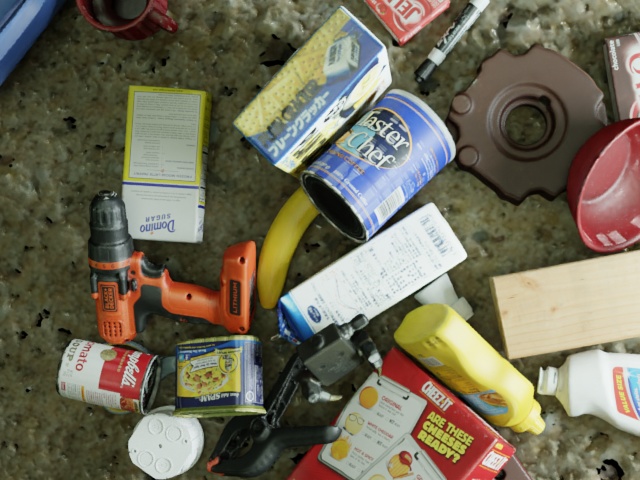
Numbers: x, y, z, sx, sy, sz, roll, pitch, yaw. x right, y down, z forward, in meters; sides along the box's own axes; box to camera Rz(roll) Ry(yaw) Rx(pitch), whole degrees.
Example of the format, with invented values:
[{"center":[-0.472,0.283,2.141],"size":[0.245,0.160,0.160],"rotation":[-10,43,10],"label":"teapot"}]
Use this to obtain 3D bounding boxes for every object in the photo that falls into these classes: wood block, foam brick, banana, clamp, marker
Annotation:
[{"center":[0.294,0.064,1.149],"size":[0.206,0.091,0.090],"rotation":[-11,87,6],"label":"wood block"},{"center":[0.196,0.255,1.175],"size":[0.053,0.051,0.078],"rotation":[-37,85,4],"label":"foam brick"},{"center":[-0.019,-0.014,1.215],"size":[0.069,0.037,0.198],"rotation":[42,93,8],"label":"banana"},{"center":[-0.058,0.204,1.202],"size":[0.172,0.039,0.120],"rotation":[-30,45,18],"label":"clamp"},{"center":[0.147,-0.228,1.210],"size":[0.020,0.020,0.121],"rotation":[38,93,6],"label":"marker"}]

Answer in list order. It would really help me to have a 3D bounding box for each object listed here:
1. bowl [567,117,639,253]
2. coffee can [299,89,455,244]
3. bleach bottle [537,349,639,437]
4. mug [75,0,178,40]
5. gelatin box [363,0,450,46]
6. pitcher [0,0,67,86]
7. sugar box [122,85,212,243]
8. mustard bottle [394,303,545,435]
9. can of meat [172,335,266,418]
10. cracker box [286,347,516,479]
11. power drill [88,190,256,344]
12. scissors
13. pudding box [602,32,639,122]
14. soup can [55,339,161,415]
[{"center":[0.317,-0.069,1.138],"size":[0.162,0.162,0.055],"rotation":[-52,44,3],"label":"bowl"},{"center":[0.062,-0.080,1.155],"size":[0.140,0.103,0.103],"rotation":[-43,84,-14],"label":"coffee can"},{"center":[0.362,0.177,1.153],"size":[0.251,0.068,0.102],"rotation":[7,88,9],"label":"bleach bottle"},{"center":[-0.213,-0.271,1.222],"size":[0.117,0.081,0.093],"rotation":[29,92,7],"label":"mug"},{"center":[0.092,-0.278,1.212],"size":[0.073,0.030,0.089],"rotation":[-39,84,5],"label":"gelatin box"},{"center":[-0.353,-0.283,1.213],"size":[0.149,0.145,0.243],"rotation":[41,90,7],"label":"pitcher"},{"center":[-0.178,-0.087,1.233],"size":[0.093,0.048,0.176],"rotation":[5,92,6],"label":"sugar box"},{"center":[0.173,0.148,1.153],"size":[0.191,0.096,0.058],"rotation":[42,66,-15],"label":"mustard bottle"},{"center":[-0.113,0.153,1.185],"size":[0.102,0.057,0.084],"rotation":[-7,76,21],"label":"can of meat"},{"center":[0.079,0.252,1.151],"size":[0.214,0.072,0.164],"rotation":[-51,55,3],"label":"cracker box"},{"center":[-0.167,0.034,1.197],"size":[0.188,0.057,0.184],"rotation":[4,116,8],"label":"power drill"},{"center":[-0.172,0.162,1.240],"size":[0.202,0.016,0.096],"rotation":[6,91,7],"label":"scissors"},{"center":[0.365,-0.173,1.172],"size":[0.090,0.039,0.113],"rotation":[-10,88,6],"label":"pudding box"},{"center":[-0.238,0.154,1.204],"size":[0.102,0.068,0.068],"rotation":[11,90,7],"label":"soup can"}]
